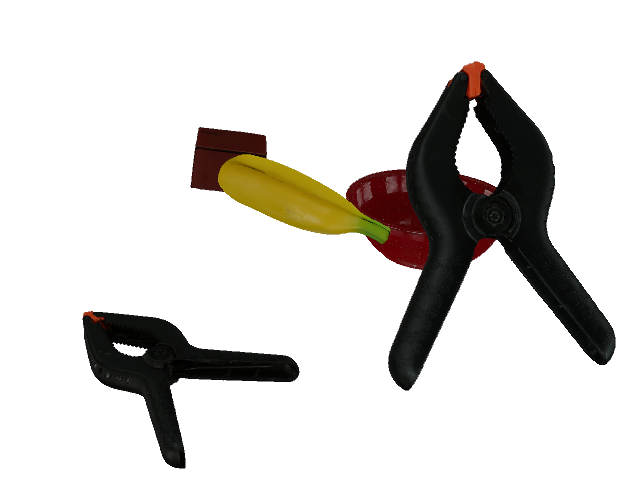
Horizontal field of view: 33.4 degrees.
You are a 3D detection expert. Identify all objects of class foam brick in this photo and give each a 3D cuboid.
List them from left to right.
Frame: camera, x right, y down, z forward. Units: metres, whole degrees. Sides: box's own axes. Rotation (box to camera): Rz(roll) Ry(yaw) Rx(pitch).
[{"bbox_3d":[-0.100,-0.087,1.170,0.078,0.051,0.053,7,30,-5],"label":"foam brick"}]

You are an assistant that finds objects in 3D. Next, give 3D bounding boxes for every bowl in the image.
[{"bbox_3d":[0.103,-0.015,1.020,0.162,0.055,0.162,2,24,-1],"label":"bowl"}]

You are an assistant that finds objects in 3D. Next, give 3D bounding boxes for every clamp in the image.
[{"bbox_3d":[-0.136,0.115,0.986,0.210,0.036,0.164,30,40,35],"label":"clamp"},{"bbox_3d":[0.078,-0.004,0.559,0.120,0.171,0.039,-15,-5,-14],"label":"clamp"}]

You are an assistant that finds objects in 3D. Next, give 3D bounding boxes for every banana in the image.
[{"bbox_3d":[-0.034,-0.033,0.781,0.069,0.037,0.198,39,-8,-37],"label":"banana"}]
